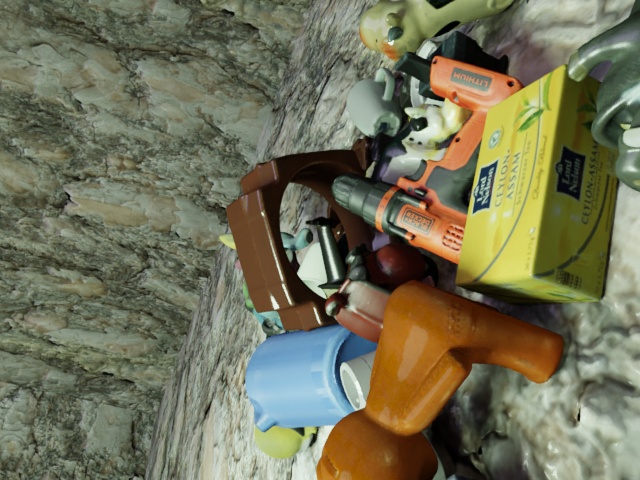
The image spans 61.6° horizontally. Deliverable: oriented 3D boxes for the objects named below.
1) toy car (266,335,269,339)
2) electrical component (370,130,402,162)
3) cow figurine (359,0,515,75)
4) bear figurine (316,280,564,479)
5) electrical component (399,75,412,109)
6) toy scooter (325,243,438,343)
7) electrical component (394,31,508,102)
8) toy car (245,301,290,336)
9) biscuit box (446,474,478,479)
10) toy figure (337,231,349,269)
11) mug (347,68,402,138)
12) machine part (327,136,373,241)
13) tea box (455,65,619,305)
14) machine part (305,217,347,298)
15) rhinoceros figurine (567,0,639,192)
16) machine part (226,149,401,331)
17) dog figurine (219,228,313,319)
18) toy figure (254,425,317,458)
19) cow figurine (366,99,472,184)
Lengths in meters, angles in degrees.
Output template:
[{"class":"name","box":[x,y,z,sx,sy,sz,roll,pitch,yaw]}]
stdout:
[{"class":"toy car","box":[-0.081,0.242,0.993,0.202,0.056,0.073,-99,25,-60]},{"class":"electrical component","box":[0.103,-0.127,0.776,0.021,0.063,0.094,131,154,-54]},{"class":"cow figurine","box":[0.142,-0.281,0.654,0.195,0.085,0.127,-15,52,19]},{"class":"bear figurine","box":[0.082,0.137,0.426,0.120,0.132,0.195,-168,96,-74]},{"class":"electrical component","box":[0.141,-0.243,0.811,0.078,0.045,0.102,130,153,-49]},{"class":"toy scooter","box":[0.066,0.058,0.566,0.184,0.135,0.075,-95,26,-57]},{"class":"electrical component","box":[0.145,-0.195,0.615,0.075,0.119,0.048,139,145,-65]},{"class":"toy car","box":[-0.061,0.125,0.979,0.103,0.109,0.162,-53,25,-2]},{"class":"biscuit box","box":[0.082,0.259,0.424,0.063,0.059,0.202,-88,22,-48]},{"class":"toy figure","box":[0.067,-0.007,0.773,0.058,0.064,0.154,-35,-11,-47]},{"class":"mug","box":[0.099,-0.216,0.871,0.107,0.081,0.109,-107,34,-49]},{"class":"machine part","box":[0.064,-0.076,0.865,0.179,0.056,0.179,-162,90,-75]},{"class":"tea box","box":[0.175,-0.038,0.432,0.098,0.068,0.169,154,131,-67]},{"class":"machine part","box":[0.017,0.034,0.767,0.084,0.039,0.138,-19,86,67]},{"class":"rhinoceros figurine","box":[0.232,-0.121,0.346,0.112,0.073,0.190,14,84,63]},{"class":"machine part","box":[-0.001,-0.002,0.657,0.087,0.201,0.201,-19,87,48]},{"class":"dog figurine","box":[-0.108,0.045,0.953,0.219,0.108,0.191,5,43,42]},{"class":"toy figure","box":[-0.049,0.240,0.822,0.082,0.089,0.180,100,175,-57]},{"class":"cow figurine","box":[0.112,-0.099,0.630,0.068,0.098,0.167,7,-75,-63]}]
